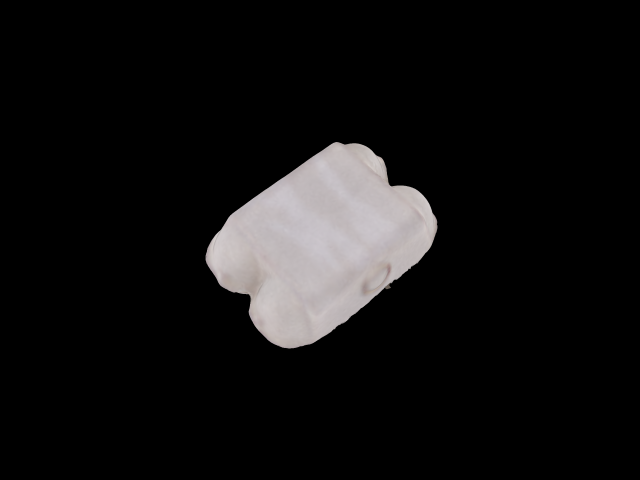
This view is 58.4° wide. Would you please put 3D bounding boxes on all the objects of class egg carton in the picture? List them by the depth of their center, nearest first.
[{"bbox_3d":[0.004,0.001,0.400,0.150,0.069,0.107,-38,68,-18],"label":"egg carton"}]
